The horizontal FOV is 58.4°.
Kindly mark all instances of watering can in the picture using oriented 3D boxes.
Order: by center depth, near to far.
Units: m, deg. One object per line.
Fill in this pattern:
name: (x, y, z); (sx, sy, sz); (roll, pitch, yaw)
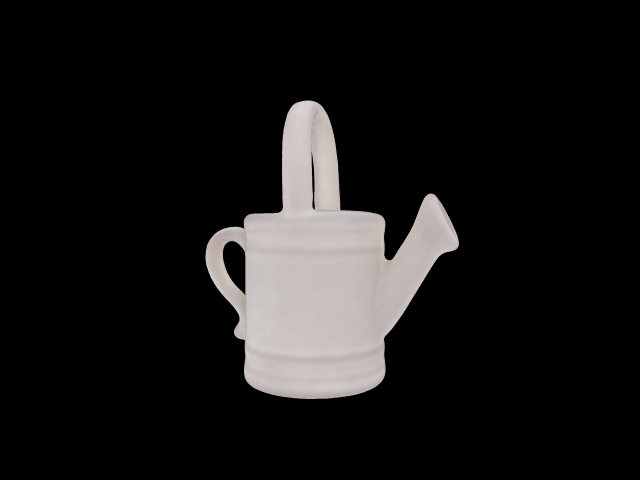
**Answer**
watering can: (0.004, 0.001, 0.402); (0.173, 0.194, 0.101); (0, 2, -5)
